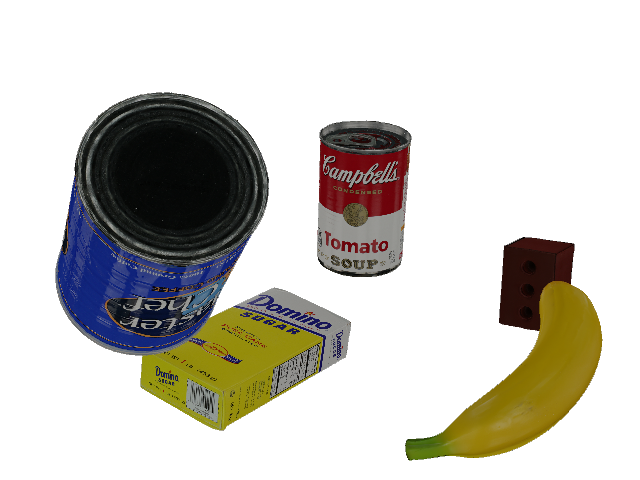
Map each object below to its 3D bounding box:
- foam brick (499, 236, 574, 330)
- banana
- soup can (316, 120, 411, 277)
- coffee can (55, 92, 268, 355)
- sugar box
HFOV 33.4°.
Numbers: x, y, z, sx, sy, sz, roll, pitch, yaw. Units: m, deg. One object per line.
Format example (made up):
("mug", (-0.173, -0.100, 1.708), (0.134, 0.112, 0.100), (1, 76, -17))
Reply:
("foam brick", (0.201, 0.041, 0.994), (0.053, 0.078, 0.051), (9, 16, 31))
("banana", (0.125, 0.071, 0.621), (0.070, 0.037, 0.197), (14, 31, 33))
("soup can", (0.031, -0.032, 0.804), (0.068, 0.102, 0.068), (2, 24, -1))
("coffee can", (-0.096, -0.005, 0.616), (0.102, 0.103, 0.140), (0, -25, -18))
("sugar box", (-0.061, 0.097, 0.928), (0.093, 0.048, 0.175), (23, 31, 30))
